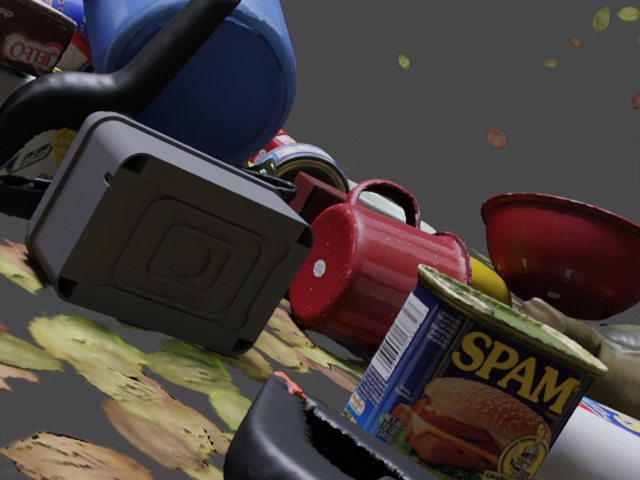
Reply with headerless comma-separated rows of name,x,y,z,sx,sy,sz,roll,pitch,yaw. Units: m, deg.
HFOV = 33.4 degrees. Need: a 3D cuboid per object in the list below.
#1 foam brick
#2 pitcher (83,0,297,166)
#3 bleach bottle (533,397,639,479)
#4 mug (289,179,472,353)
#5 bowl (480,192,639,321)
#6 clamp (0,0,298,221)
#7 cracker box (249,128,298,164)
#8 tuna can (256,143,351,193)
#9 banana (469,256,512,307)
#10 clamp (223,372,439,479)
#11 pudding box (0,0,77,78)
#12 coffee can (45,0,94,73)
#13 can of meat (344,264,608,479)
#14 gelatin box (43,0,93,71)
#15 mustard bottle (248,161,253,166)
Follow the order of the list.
foam brick,-0.005,0.001,0.725,0.051,0.078,0.053,26,8,-17
pitcher,-0.093,-0.150,0.661,0.149,0.145,0.243,2,32,-14
bleach bottle,0.155,0.122,0.583,0.251,0.068,0.102,27,8,1
mug,0.035,0.016,0.666,0.081,0.117,0.093,20,-24,-26
bowl,0.199,0.022,0.863,0.162,0.055,0.162,21,-16,6
clamp,-0.095,-0.044,0.542,0.039,0.171,0.120,-124,-170,-75
cracker box,-0.094,-0.113,1.011,0.213,0.072,0.164,42,7,-2
tuna can,-0.017,-0.036,0.892,0.086,0.086,0.034,26,10,-22
banana,0.109,0.042,0.844,0.197,0.070,0.037,40,29,-54
clamp,0.019,0.096,0.329,0.164,0.036,0.210,22,8,-39
pudding box,-0.187,-0.126,0.518,0.090,0.039,0.113,36,7,34
coffee can,-0.240,-0.168,0.786,0.140,0.103,0.103,13,15,-31
can of meat,0.072,0.072,0.513,0.102,0.084,0.057,26,8,-23
gelatin box,-0.191,-0.144,0.699,0.073,0.030,0.089,46,-5,-32
mustard bottle,-0.003,-0.002,0.825,0.191,0.058,0.096,26,10,-26
